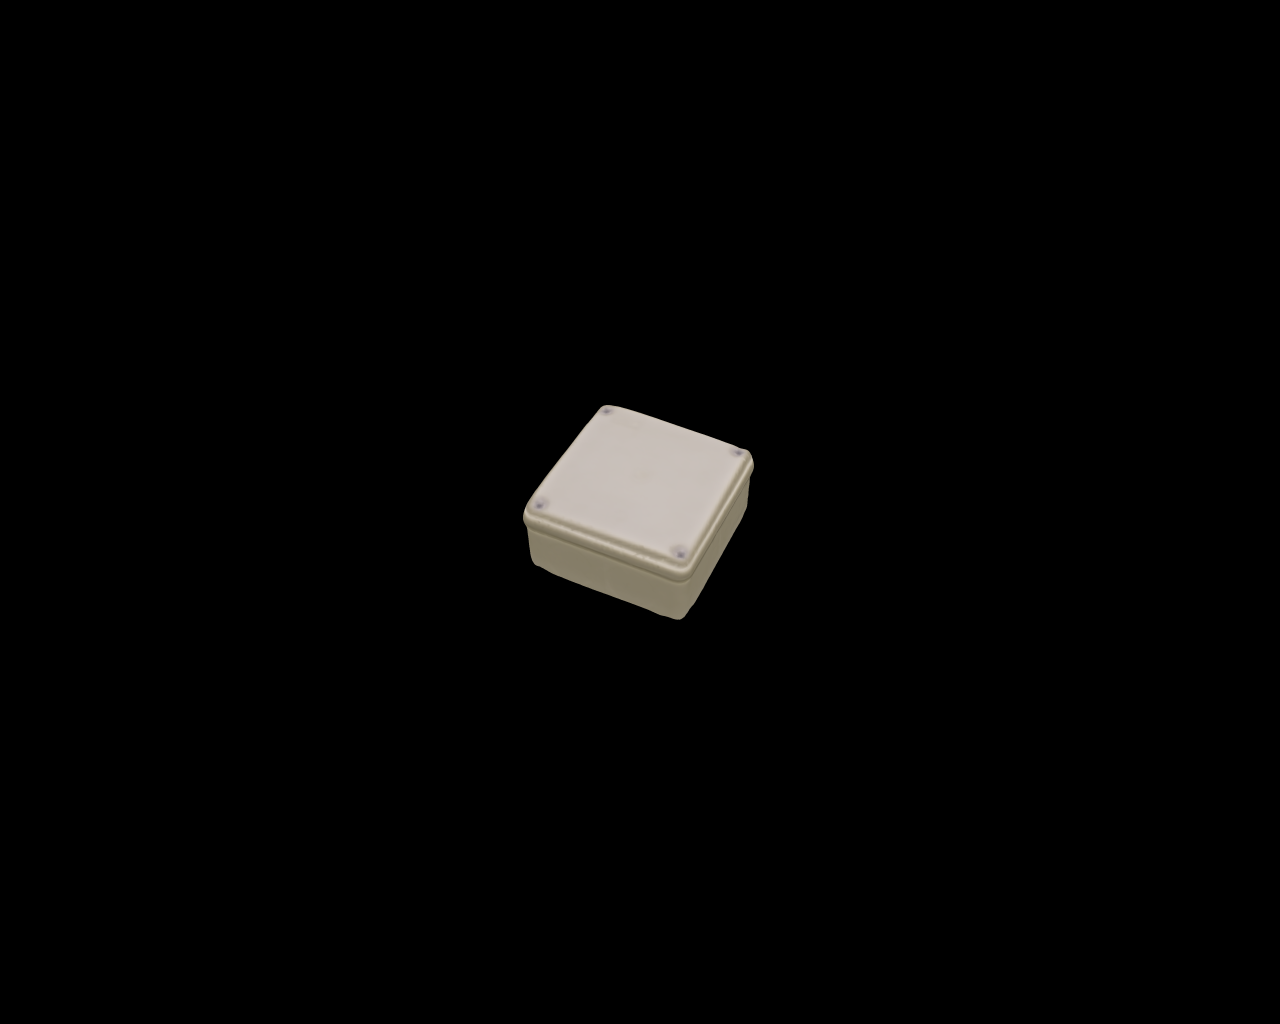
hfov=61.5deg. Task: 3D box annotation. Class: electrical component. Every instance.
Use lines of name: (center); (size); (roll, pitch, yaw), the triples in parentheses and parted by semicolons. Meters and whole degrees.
electrical component: (0.001, -0.003, 0.650); (0.109, 0.056, 0.109); (20, 50, 17)
